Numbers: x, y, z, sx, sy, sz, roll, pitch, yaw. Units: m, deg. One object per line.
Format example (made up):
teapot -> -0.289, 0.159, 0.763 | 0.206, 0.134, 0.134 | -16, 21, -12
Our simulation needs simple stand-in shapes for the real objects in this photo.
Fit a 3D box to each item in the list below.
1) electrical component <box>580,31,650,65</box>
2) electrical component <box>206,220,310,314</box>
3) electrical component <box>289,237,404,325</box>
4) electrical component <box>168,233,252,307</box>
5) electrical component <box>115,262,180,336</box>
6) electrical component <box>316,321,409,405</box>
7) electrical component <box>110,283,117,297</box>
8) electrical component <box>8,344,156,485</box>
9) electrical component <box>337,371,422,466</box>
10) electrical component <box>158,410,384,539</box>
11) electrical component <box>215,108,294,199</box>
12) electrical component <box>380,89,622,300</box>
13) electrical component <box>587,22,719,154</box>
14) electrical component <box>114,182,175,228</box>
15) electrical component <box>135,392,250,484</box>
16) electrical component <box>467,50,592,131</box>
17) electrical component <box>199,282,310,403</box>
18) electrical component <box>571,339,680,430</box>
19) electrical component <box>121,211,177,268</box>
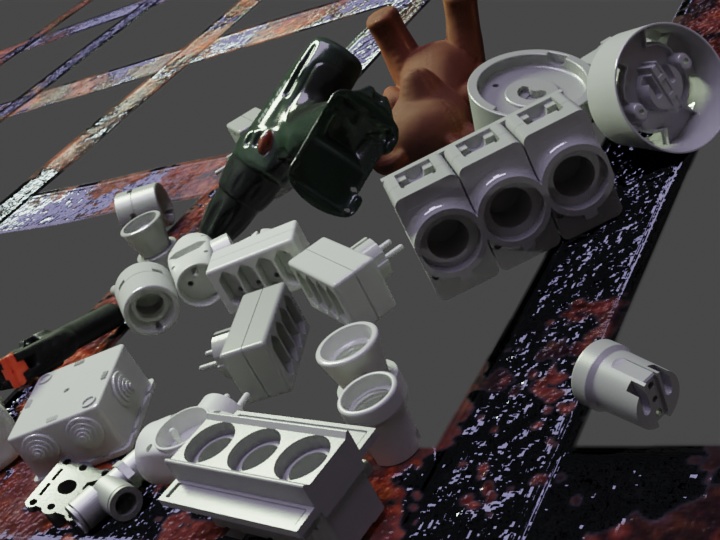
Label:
electrical component -> 0.233, -0.167, 0.912 | 0.050, 0.055, 0.089 | -31, 26, -7
electrical component -> -0.082, -0.011, 0.940 | 0.083, 0.047, 0.075 | -21, 26, 14
electrical component -> 0.000, 0.000, 0.840 | 0.076, 0.047, 0.083 | -36, 27, -17
electrical component -> -0.132, -0.009, 0.987 | 0.079, 0.043, 0.077 | -26, 25, -1
electrical component -> -0.190, 0.027, 0.967 | 0.055, 0.055, 0.047 | -30, 30, -4
electrical component -> 0.002, 0.068, 0.704 | 0.045, 0.055, 0.045 | -22, 26, 12
electrical component -> -0.217, 0.019, 1.028 | 0.061, 0.035, 0.035 | -3, 35, 45
electrical component -> -0.218, 0.111, 0.843 | 0.100, 0.048, 0.099 | -21, 27, 15
electrical component -> 0.013, 0.092, 0.660 | 0.040, 0.046, 0.040 | -22, 26, 12
electrical component -> -0.050, 0.127, 0.638 | 0.121, 0.063, 0.078 | 0, 37, 43
electrical component -> -0.113, -0.111, 1.109 | 0.076, 0.083, 0.047 | -33, 26, -12
electrical component -> 0.105, -0.053, 0.789 | 0.150, 0.089, 0.061 | -26, 26, 2
electrical component -> 0.227, -0.139, 0.826 | 0.099, 0.099, 0.064 | -37, 21, -19
electrical component -> -0.235, -0.065, 1.178 | 0.047, 0.055, 0.055 | -19, 27, 9
electrical component -> -0.103, 0.111, 0.738 | 0.077, 0.044, 0.079 | -8, 32, 35
electrical component -> 0.147, -0.135, 0.919 | 0.108, 0.060, 0.108 | -5, 41, 4
electrical component -> -0.087, 0.059, 0.815 | 0.076, 0.047, 0.083 | -18, 27, 18
electrical component -> 0.147, 0.064, 0.594 | 0.040, 0.040, 0.046 | -38, 33, -20
electrical component -> -0.206, -0.025, 1.073 | 0.045, 0.055, 0.045 | -22, 26, 12
